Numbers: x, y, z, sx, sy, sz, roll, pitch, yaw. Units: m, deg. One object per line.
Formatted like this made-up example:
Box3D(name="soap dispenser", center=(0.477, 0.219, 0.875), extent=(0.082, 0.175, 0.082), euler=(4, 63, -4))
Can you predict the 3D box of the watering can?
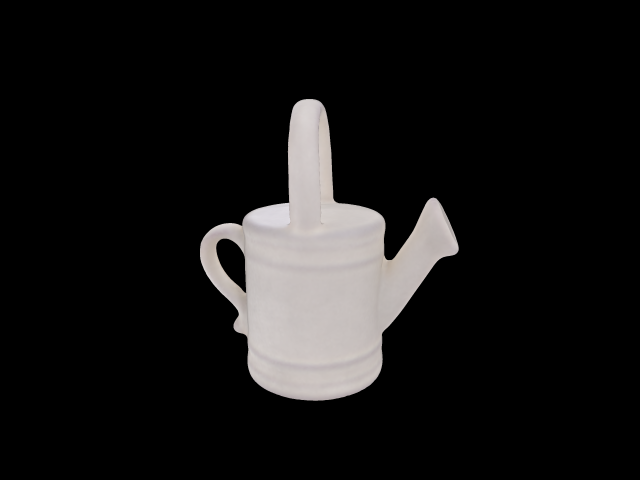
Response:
Box3D(name="watering can", center=(0.004, 0.001, 0.402), extent=(0.173, 0.194, 0.100), euler=(-4, 16, -13))
